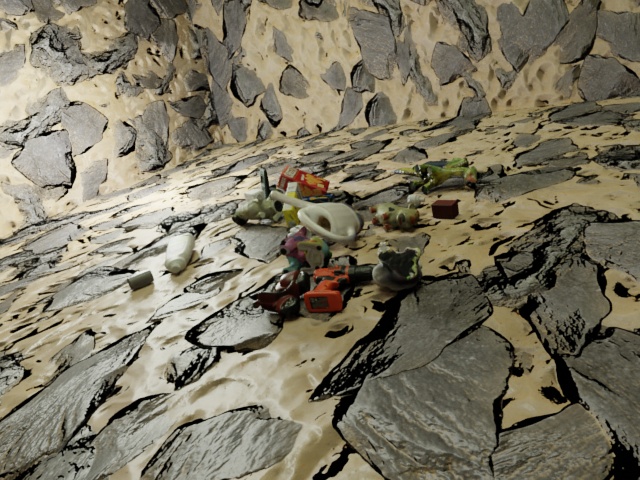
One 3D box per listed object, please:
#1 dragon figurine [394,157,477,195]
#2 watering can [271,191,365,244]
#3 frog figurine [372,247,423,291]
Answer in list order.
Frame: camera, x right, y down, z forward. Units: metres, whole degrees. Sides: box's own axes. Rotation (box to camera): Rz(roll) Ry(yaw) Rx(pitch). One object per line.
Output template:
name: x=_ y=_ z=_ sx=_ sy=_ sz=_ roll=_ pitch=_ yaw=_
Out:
dragon figurine: x=0.494 y=-0.287 z=2.125 sx=0.244 sy=0.120 sz=0.415 roll=-18 pitch=23 yaw=-15
watering can: x=0.005 y=-0.089 z=1.760 sx=0.225 sy=0.102 sz=0.352 roll=-7 pitch=37 yaw=-47
frog figurine: x=0.203 y=0.083 z=1.383 sx=0.138 sy=0.124 sz=0.157 roll=-26 pitch=-14 yaw=-14
